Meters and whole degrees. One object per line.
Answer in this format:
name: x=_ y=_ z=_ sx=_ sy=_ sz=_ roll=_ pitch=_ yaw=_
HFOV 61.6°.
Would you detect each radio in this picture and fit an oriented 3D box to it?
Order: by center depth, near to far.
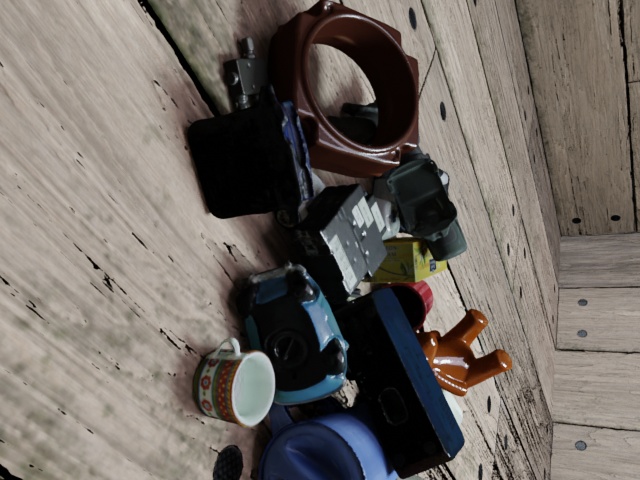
radio: x=0.099 y=0.177 z=0.694 sx=0.229 sy=0.073 sz=0.131 roll=64 pitch=17 yaw=14

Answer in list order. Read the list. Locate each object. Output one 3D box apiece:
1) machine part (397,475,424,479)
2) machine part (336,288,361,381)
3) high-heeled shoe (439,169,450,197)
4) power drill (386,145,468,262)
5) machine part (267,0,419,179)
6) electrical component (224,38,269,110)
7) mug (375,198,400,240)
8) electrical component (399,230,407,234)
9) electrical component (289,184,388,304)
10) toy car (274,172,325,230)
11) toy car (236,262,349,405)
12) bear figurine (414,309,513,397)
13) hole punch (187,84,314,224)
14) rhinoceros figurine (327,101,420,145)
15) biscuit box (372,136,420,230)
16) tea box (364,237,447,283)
machine part: x=0.121 y=0.409 z=0.867 sx=0.243 sy=0.079 sz=0.079 roll=44 pitch=50 yaw=-50
machine part: x=0.045 y=0.141 z=0.809 sx=0.084 sy=0.039 sz=0.138 roll=15 pitch=72 yaw=-67
high-heeled shoe: x=0.224 y=-0.048 z=1.085 sx=0.248 sy=0.086 sz=0.145 roll=35 pitch=58 yaw=-58
power drill: x=0.154 y=-0.074 z=0.825 sx=0.207 sy=0.086 sz=0.232 roll=-2 pitch=69 yaw=-80
machine part: x=0.035 y=-0.193 z=0.706 sx=0.201 sy=0.087 sz=0.201 roll=9 pitch=77 yaw=-30
electrical component: x=-0.087 y=-0.192 z=0.636 sx=0.063 sy=0.021 sz=0.094 roll=-27 pitch=111 yaw=-57
mug: x=0.059 y=-0.016 z=0.781 sx=0.080 sy=0.107 sz=0.109 roll=6 pitch=80 yaw=-58
electrical component: x=0.166 y=-0.061 z=1.010 sx=0.045 sy=0.078 sz=0.102 roll=20 pitch=62 yaw=-32
electrical component: x=0.030 y=-0.003 z=0.674 sx=0.134 sy=0.058 sz=0.114 roll=-49 pitch=128 yaw=-41
toy car: x=-0.001 y=-0.002 z=0.725 sx=0.073 sy=0.056 sz=0.201 roll=-57 pitch=134 yaw=-45
toy car: x=-0.032 y=0.103 z=0.635 sx=0.103 sy=0.109 sz=0.161 roll=-52 pitch=123 yaw=-80
bear figurine: x=0.180 y=0.169 z=0.833 sx=0.195 sy=0.132 sz=0.120 roll=23 pitch=33 yaw=-38
hole punch: x=-0.063 y=-0.089 z=0.583 sx=0.092 sy=0.116 sz=0.142 roll=-38 pitch=120 yaw=-64
rhinoceros figurine: x=0.091 y=-0.190 z=0.852 sx=0.190 sy=0.112 sz=0.073 roll=-41 pitch=120 yaw=-44
biscuit box: x=0.137 y=-0.118 z=0.970 sx=0.062 sy=0.059 sz=0.202 roll=38 pitch=55 yaw=-50
tea box: x=0.151 y=0.031 z=0.941 sx=0.169 sy=0.098 sz=0.068 roll=-8 pitch=94 yaw=-61
